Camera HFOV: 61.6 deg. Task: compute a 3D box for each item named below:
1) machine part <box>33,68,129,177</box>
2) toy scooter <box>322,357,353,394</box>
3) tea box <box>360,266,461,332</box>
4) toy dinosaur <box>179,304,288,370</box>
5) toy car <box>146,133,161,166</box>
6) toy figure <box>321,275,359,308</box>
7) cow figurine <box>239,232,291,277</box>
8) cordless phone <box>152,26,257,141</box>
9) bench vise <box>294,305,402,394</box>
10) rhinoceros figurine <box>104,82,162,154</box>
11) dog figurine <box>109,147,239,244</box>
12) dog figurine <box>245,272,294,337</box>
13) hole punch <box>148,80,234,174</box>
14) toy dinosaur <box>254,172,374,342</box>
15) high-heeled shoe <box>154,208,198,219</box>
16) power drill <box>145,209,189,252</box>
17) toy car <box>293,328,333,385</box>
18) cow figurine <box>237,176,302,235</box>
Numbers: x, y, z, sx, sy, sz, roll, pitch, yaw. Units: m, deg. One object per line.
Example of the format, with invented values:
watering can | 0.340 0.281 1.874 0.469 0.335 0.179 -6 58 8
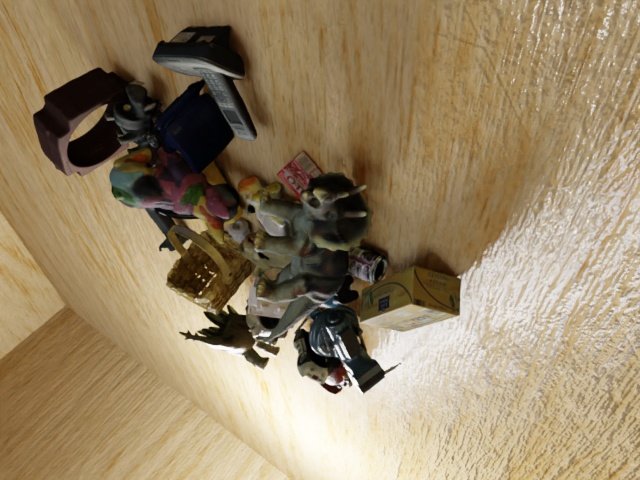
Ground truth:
machine part | -0.483 -0.244 1.124 0.087 0.201 0.201 42 150 6
toy scooter | 0.032 0.343 1.373 0.135 0.075 0.184 51 152 -11
tea box | 0.150 0.105 0.916 0.098 0.068 0.169 16 157 -22
toy dinosaur | -0.203 0.238 1.341 0.199 0.105 0.471 22 176 9
toy car | -0.326 -0.194 1.117 0.053 0.089 0.202 49 148 -6
toy figure | 0.002 0.096 1.078 0.180 0.089 0.082 179 93 -65
cow figurine | -0.090 0.025 1.120 0.195 0.085 0.127 10 135 36
cordless phone | -0.176 -0.249 0.886 0.147 0.089 0.184 16 144 37
bench vise | 0.044 0.219 1.177 0.223 0.129 0.241 52 170 -33
rhinoceros figurine | -0.368 -0.241 1.087 0.073 0.112 0.190 60 163 11
dog figurine | -0.262 -0.079 1.009 0.219 0.191 0.108 42 135 21
dog figurine | -0.142 0.177 1.285 0.121 0.172 0.190 57 141 -1
hole punch | -0.224 -0.196 0.961 0.092 0.142 0.115 37 162 13
toy dinosaur | -0.013 0.036 0.921 0.192 0.131 0.404 4 133 2
high-heeled shoe | -0.313 -0.083 1.211 0.249 0.086 0.145 35 176 32
power drill | -0.440 -0.071 1.418 0.232 0.086 0.207 0 121 46
toy car | -0.021 0.274 1.284 0.073 0.056 0.202 30 -170 -15
cow figurine | -0.094 -0.054 1.026 0.168 0.068 0.098 40 149 37
